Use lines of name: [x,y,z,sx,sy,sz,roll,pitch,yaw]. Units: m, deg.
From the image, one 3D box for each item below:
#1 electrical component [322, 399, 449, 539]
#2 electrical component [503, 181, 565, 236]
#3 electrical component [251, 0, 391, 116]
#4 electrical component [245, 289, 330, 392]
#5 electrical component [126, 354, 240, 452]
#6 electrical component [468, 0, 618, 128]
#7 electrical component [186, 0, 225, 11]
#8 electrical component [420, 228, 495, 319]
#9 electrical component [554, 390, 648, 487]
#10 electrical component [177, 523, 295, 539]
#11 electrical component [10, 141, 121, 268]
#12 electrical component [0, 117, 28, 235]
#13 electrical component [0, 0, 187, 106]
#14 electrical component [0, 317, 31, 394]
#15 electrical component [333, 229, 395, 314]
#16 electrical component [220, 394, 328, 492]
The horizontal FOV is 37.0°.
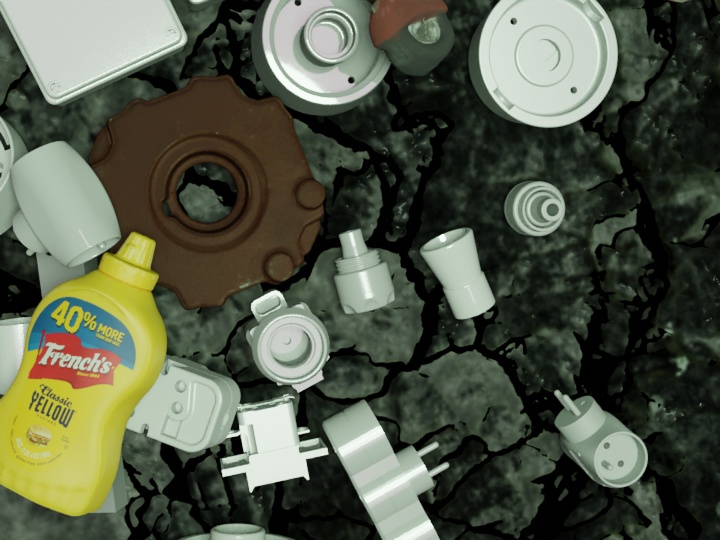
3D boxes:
electrical component: [0.033,0.161,0.841,0.074,0.052,0.138,-28,99,-6]
electrical component: [0.139,-0.048,0.836,0.043,0.062,0.043,-1,95,-10]
electrical component: [-0.025,-0.171,0.799,0.108,0.060,0.108,-1,95,-10]
electrical component: [-0.054,0.055,0.814,0.058,0.057,0.078,-28,99,-6]
electrical component: [-0.141,0.094,0.793,0.095,0.059,0.053,19,90,11]
electrical component: [0.136,-0.162,0.827,0.108,0.060,0.108,-1,95,-10]
electrical component: [-0.094,-0.259,0.782,0.109,0.056,0.108,-23,98,-7]
electrical component: [0.079,0.005,0.842,0.044,0.044,0.065,-26,103,-7]
electrical component: [0.181,0.127,0.851,0.043,0.077,0.079,-40,100,-4]
electrical component: [-0.092,0.222,0.799,0.108,0.108,0.060,2,88,-10]
electrical component: [-0.216,-0.037,0.752,0.079,0.043,0.077,-32,88,34]
electrical component: [-0.288,-0.073,0.768,0.099,0.064,0.099,1,78,-6]
electrical component: [-0.195,-0.188,0.770,0.109,0.056,0.108,-27,99,-7]
electrical component: [-0.246,0.077,0.790,0.043,0.043,0.081,-5,96,-9]
electrical component: [0.000,0.000,0.826,0.043,0.043,0.062,-16,96,-8]
electrical component: [-0.069,0.131,0.826,0.081,0.042,0.063,-10,95,-9]
